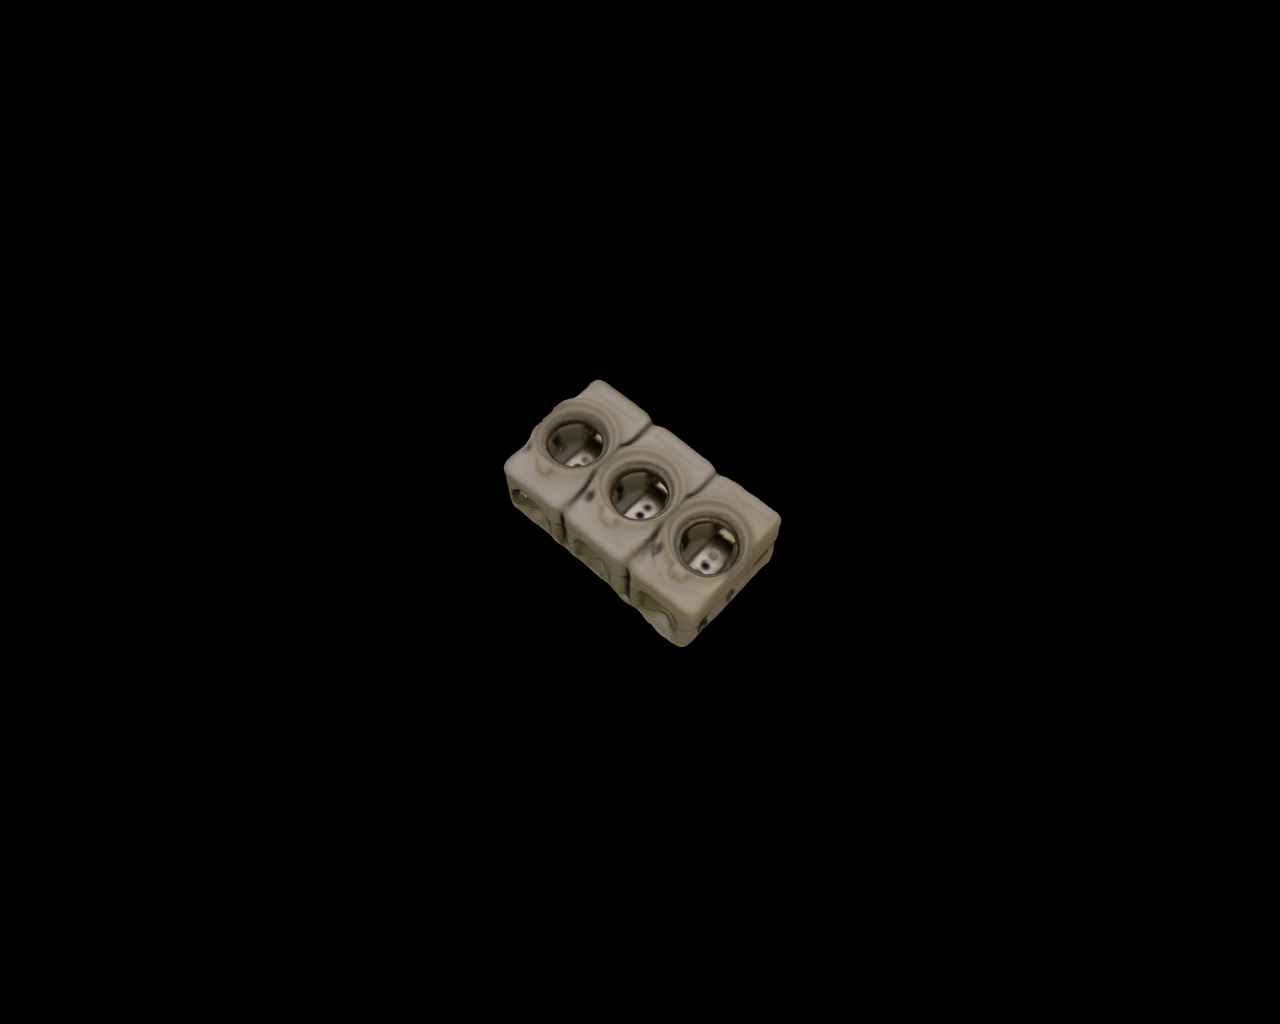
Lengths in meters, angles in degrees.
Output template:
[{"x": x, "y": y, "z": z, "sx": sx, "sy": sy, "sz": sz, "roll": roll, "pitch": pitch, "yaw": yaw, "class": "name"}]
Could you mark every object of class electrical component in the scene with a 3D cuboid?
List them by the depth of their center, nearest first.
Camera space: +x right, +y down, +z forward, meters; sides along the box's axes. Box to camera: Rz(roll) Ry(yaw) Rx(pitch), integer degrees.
[{"x": 0.001, "y": -0.003, "z": 0.650, "sx": 0.150, "sy": 0.090, "sz": 0.061, "roll": 38, "pitch": -21, "yaw": 18, "class": "electrical component"}]
